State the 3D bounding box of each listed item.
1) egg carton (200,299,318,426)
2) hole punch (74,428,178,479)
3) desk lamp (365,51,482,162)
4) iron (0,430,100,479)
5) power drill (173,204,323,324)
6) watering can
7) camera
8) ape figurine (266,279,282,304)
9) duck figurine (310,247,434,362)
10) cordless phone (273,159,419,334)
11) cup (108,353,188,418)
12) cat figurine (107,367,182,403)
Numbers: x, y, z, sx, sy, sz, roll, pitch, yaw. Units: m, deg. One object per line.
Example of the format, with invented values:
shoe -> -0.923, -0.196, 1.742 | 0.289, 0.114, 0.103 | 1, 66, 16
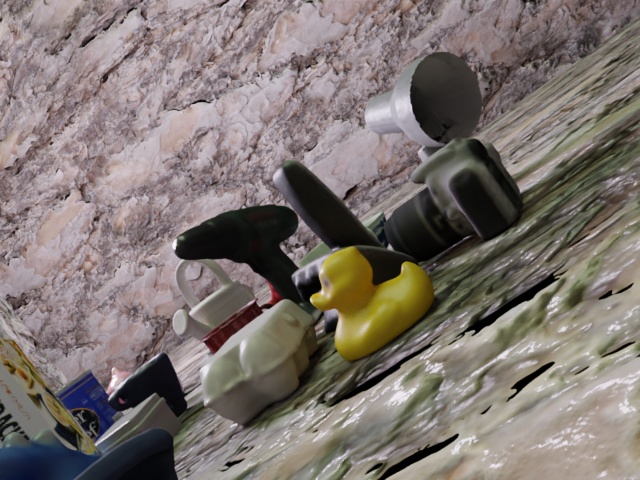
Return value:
egg carton -> -0.058, 0.123, 0.595 | 0.107, 0.069, 0.150 | -36, 2, 13
hole punch -> -0.109, 0.162, 0.281 | 0.101, 0.091, 0.109 | -34, 3, 41
desk lamp -> 0.158, -0.137, 0.814 | 0.118, 0.213, 0.203 | -37, 3, -21
iron -> -0.225, 0.210, 0.396 | 0.118, 0.141, 0.259 | -35, 3, 23
power drill -> -0.080, 0.041, 0.832 | 0.075, 0.208, 0.230 | -35, 3, 34
watering can -> -0.167, 0.109, 0.933 | 0.101, 0.194, 0.173 | -36, 2, 9
camera -> 0.139, -0.044, 0.635 | 0.136, 0.101, 0.143 | -35, 3, 27
ape figurine -> -0.066, 0.094, 1.036 | 0.077, 0.092, 0.076 | -36, 3, 15
duck figurine -> 0.040, 0.045, 0.502 | 0.104, 0.086, 0.077 | -36, 3, 15
cordless phone -> 0.006, 0.002, 0.625 | 0.094, 0.185, 0.147 | -38, 3, -32
cup -> -0.249, 0.236, 0.849 | 0.091, 0.095, 0.118 | -35, 3, 29
cat figurine -> -0.349, 0.283, 1.106 | 0.128, 0.118, 0.067 | -38, 3, -38
